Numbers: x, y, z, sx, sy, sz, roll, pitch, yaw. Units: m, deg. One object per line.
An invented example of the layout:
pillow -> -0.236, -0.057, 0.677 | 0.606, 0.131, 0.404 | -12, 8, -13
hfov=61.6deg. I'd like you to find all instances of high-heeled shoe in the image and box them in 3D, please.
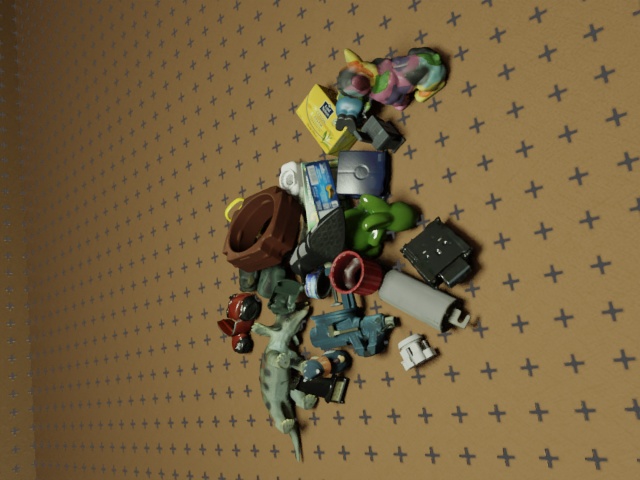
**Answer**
high-heeled shoe -> -0.003, -0.004, 1.238 | 0.248, 0.086, 0.145 | -60, 19, 30

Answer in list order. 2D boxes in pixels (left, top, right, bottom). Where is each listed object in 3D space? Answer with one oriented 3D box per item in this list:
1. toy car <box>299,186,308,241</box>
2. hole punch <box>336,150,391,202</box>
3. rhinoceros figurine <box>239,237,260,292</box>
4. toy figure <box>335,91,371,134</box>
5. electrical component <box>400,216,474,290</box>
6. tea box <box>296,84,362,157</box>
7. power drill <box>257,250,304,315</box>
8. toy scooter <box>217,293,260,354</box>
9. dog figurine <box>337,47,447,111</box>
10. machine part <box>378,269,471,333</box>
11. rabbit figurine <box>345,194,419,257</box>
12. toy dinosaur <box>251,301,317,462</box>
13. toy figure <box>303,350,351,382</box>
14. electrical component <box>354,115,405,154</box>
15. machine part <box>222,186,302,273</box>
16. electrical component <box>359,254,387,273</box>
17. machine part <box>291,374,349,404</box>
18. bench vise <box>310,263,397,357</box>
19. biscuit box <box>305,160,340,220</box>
toy car -> -0.015, -0.046, 1.384 | 0.074, 0.056, 0.201 | -7, 83, 40
hole punch -> 0.101, -0.154, 1.269 | 0.116, 0.092, 0.142 | 1, 84, 37
rhinoceros figurine -> -0.206, 0.054, 1.543 | 0.112, 0.073, 0.190 | -20, 76, 50
toy figure -> 0.083, -0.335, 1.263 | 0.089, 0.082, 0.180 | -50, 20, 55
electrical component -> 0.250, 0.034, 1.118 | 0.115, 0.058, 0.134 | -43, 57, 3
tea box -> 0.024, -0.301, 1.358 | 0.098, 0.068, 0.170 | -51, 56, 27
power drill -> -0.102, 0.078, 1.400 | 0.231, 0.086, 0.207 | -67, 28, 24
toy scooter -> -0.245, 0.229, 1.562 | 0.135, 0.075, 0.183 | 21, 106, 42
dog figurine -> 0.145, -0.357, 1.155 | 0.192, 0.219, 0.108 | -19, 79, 40
machine part -> 0.212, 0.129, 1.159 | 0.244, 0.079, 0.079 | 27, 105, 38
rabbit figurine -> 0.131, -0.050, 1.211 | 0.170, 0.159, 0.121 | -17, 66, 24
toy dinosaur -> -0.105, 0.361, 1.408 | 0.192, 0.131, 0.404 | 24, 112, 57
toy figure -> 0.011, 0.297, 1.275 | 0.058, 0.154, 0.064 | 39, 114, 33
electrical component -> 0.131, -0.243, 1.225 | 0.047, 0.119, 0.075 | -49, 56, 29
machine part -> -0.147, -0.025, 1.379 | 0.201, 0.087, 0.201 | -19, 50, 40
electrical component -> 0.110, 0.055, 1.256 | 0.094, 0.063, 0.021 | 15, 72, 23
machine part -> -0.001, 0.357, 1.308 | 0.039, 0.139, 0.084 | -122, 44, -72
bench vise -> 0.064, 0.158, 1.264 | 0.224, 0.129, 0.240 | -19, 79, 36
biscuit box -> 0.016, -0.090, 1.302 | 0.059, 0.063, 0.202 | -14, 80, -1
